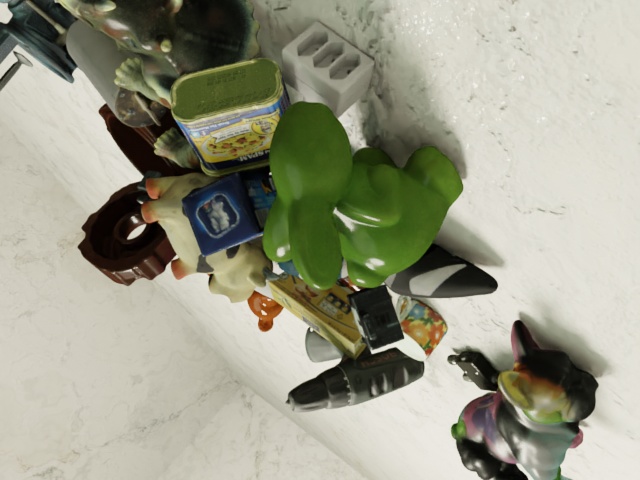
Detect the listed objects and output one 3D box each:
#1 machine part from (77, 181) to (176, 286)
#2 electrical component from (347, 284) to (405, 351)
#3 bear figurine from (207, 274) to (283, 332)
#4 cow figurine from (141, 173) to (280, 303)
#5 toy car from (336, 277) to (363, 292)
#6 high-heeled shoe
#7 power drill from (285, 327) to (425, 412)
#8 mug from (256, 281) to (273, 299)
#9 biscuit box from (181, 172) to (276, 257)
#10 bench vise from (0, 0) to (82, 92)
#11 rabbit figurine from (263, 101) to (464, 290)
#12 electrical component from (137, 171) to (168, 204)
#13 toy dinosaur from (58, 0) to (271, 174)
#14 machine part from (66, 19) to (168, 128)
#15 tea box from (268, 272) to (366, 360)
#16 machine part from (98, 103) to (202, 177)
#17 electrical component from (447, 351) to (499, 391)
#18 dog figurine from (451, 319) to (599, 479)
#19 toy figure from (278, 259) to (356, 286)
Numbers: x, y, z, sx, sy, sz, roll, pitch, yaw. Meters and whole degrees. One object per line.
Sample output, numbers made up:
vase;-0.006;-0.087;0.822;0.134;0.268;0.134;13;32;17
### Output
machine part;-0.291;-0.011;0.855;0.180;0.179;0.056;29;157;32
electrical component;0.069;0.094;0.663;0.119;0.048;0.075;111;139;-82
bear figurine;-0.132;0.083;1.050;0.195;0.120;0.132;45;155;-10
cow figurine;-0.127;0.002;0.675;0.085;0.127;0.194;-96;-8;-51
toy car;-0.002;-0.002;0.749;0.202;0.053;0.089;46;162;-9
high-heeled shoe;0.073;-0.027;0.581;0.249;0.086;0.145;11;115;27
power drill;0.036;0.198;0.876;0.207;0.232;0.086;-165;67;-73
mug;-0.058;0.070;0.959;0.107;0.081;0.109;29;151;7
biscuit box;-0.074;-0.031;0.565;0.202;0.063;0.059;-33;-79;-79
bench vise;-0.434;-0.281;0.758;0.129;0.240;0.223;32;173;26
rabbit figurine;0.013;-0.041;0.470;0.170;0.159;0.121;36;175;-37
electrical component;-0.188;-0.045;0.752;0.134;0.058;0.115;38;166;-33
toy dinosaur;-0.112;-0.138;0.613;0.192;0.131;0.404;28;161;36
machine part;-0.273;-0.228;0.722;0.243;0.079;0.079;47;162;27
tea box;0.015;0.090;0.828;0.170;0.098;0.068;35;157;25
machine part;-0.247;-0.151;0.857;0.202;0.087;0.200;10;141;53
electrical component;0.218;0.178;0.736;0.063;0.021;0.094;47;159;-8
dog figurine;0.226;0.194;0.627;0.192;0.108;0.219;-2;129;39
toy figure;0.026;0.029;0.681;0.155;0.057;0.064;9;175;9
